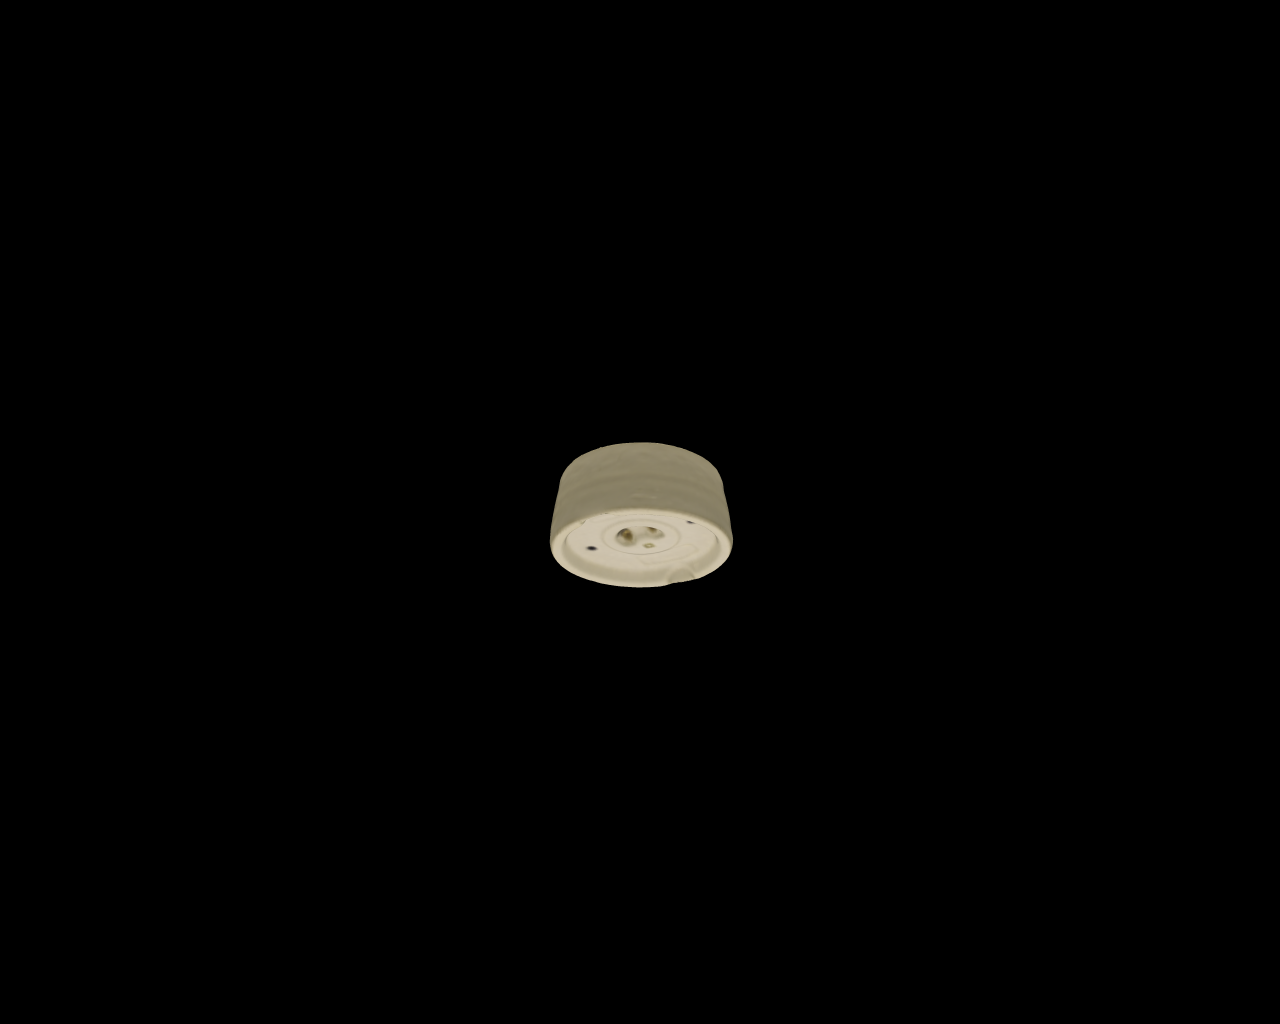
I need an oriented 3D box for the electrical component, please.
[{"bbox_3d":[0.001,-0.003,0.650,0.108,0.060,0.108,0,-28,0],"label":"electrical component"}]
